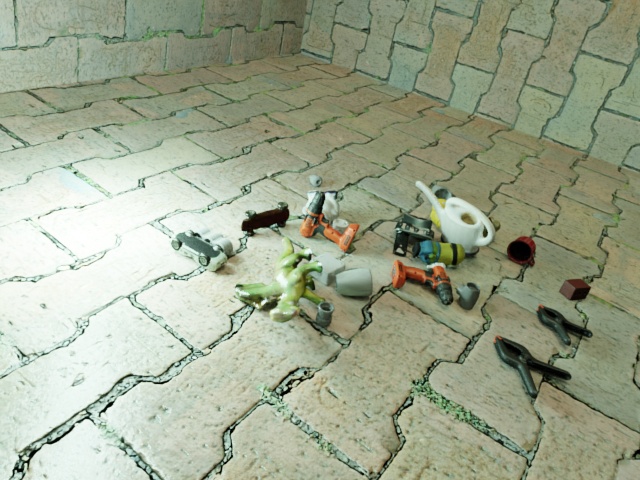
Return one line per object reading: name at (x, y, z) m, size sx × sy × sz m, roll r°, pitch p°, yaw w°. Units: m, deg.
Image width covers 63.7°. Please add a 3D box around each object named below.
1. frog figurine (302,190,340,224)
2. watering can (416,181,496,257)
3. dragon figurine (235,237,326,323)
frog figurine at (0.006, -0.095, 1.890) m, size 0.137 × 0.121 × 0.162 m, roll 10°, pitch 65°, yaw -21°
watering can at (0.485, -0.072, 1.883) m, size 0.105 × 0.219 × 0.352 m, roll -32°, pitch 50°, yaw -27°
dragon figurine at (-0.129, 0.112, 1.496) m, size 0.244 × 0.120 × 0.417 m, roll -12°, pitch 29°, yaw -21°
